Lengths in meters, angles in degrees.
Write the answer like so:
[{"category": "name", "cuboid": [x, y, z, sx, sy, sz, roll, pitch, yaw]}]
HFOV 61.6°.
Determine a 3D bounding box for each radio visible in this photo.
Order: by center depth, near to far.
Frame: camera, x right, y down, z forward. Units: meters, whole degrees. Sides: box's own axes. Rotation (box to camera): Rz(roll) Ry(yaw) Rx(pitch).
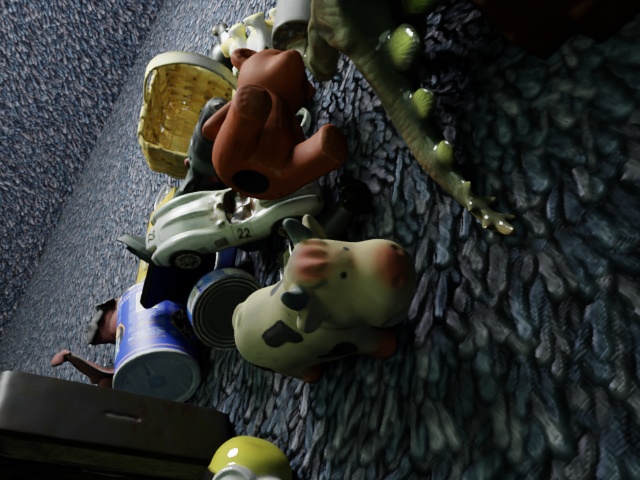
[{"category": "radio", "cuboid": [-0.212, 0.214, 0.523, 0.131, 0.229, 0.073, -57, 27, 23]}]

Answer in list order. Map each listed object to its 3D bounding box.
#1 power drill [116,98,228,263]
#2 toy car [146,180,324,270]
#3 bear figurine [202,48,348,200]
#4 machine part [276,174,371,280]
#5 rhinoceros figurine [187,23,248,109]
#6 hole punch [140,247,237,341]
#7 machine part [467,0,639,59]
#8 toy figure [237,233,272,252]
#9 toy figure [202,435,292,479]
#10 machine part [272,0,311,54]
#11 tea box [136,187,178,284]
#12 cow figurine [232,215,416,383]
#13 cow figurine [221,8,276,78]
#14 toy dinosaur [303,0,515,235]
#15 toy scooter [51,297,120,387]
[{"category": "power drill", "cuboid": [-0.181, -0.062, 0.715, 0.232, 0.086, 0.207, 126, 168, -73]}, {"category": "toy car", "cuboid": [-0.095, -0.027, 0.586, 0.202, 0.056, 0.073, -17, 53, 3]}, {"category": "bear figurine", "cuboid": [-0.041, -0.140, 0.550, 0.132, 0.120, 0.196, -37, 35, 49]}, {"category": "machine part", "cuboid": [-0.001, -0.002, 0.530, 0.139, 0.039, 0.084, -51, 25, 28]}, {"category": "rhinoceros figurine", "cuboid": [-0.194, -0.310, 1.014, 0.190, 0.073, 0.112, -56, 42, 14]}, {"category": "hole punch", "cuboid": [-0.145, 0.047, 0.666, 0.116, 0.092, 0.142, -42, -21, -51]}, {"category": "machine part", "cuboid": [0.176, -0.250, 0.374, 0.201, 0.087, 0.201, -49, 35, 29]}, {"category": "toy figure", "cuboid": [-0.085, -0.055, 0.679, 0.064, 0.057, 0.154, -27, 43, 21]}, {"category": "toy figure", "cuboid": [-0.082, 0.252, 0.441, 0.089, 0.082, 0.180, 23, 92, 58]}, {"category": "machine part", "cuboid": [-0.019, -0.331, 0.741, 0.079, 0.079, 0.243, -28, 47, 47]}, {"category": "tea box", "cuboid": [-0.232, 0.014, 0.847, 0.098, 0.068, 0.170, -35, 42, 42]}, {"category": "cow figurine", "cuboid": [-0.003, 0.049, 0.409, 0.195, 0.127, 0.085, -32, 48, 47]}, {"category": "cow figurine", "cuboid": [-0.096, -0.292, 0.840, 0.068, 0.098, 0.167, -28, 16, -25]}, {"category": "toy dinosaur", "cuboid": [0.037, -0.209, 0.447, 0.198, 0.105, 0.471, 104, 142, -80]}, {"category": "toy scooter", "cuboid": [-0.334, 0.164, 0.840, 0.075, 0.135, 0.184, -20, 52, 53]}]
